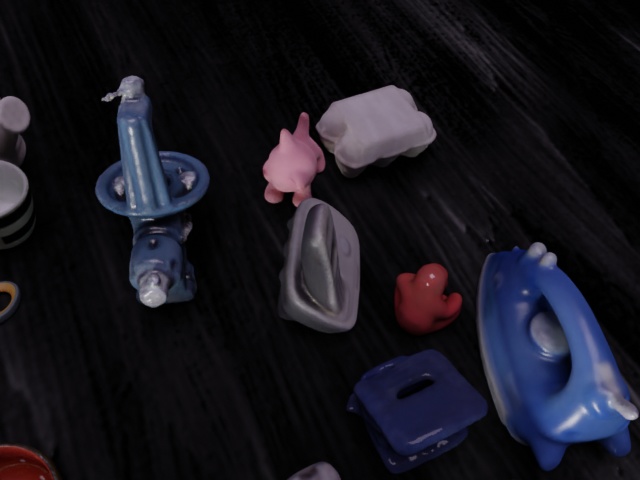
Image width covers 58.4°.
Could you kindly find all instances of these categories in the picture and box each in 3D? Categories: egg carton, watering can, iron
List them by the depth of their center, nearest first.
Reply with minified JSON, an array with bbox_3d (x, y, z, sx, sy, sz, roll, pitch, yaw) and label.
[{"bbox_3d":[0.238,0.091,0.593,0.119,0.141,0.258,-7,58,-10],"label":"iron"},{"bbox_3d":[-0.419,-0.159,0.666,0.173,0.194,0.101,0,57,-5],"label":"watering can"},{"bbox_3d":[0.075,-0.149,0.779,0.150,0.069,0.107,-22,61,-18],"label":"egg carton"}]

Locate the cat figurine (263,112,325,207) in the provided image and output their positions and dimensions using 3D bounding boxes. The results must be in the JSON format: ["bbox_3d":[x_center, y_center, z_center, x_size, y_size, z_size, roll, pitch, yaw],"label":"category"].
[{"bbox_3d":[-0.031,-0.101,0.709,0.067,0.118,0.128,12,56,3],"label":"cat figurine"}]

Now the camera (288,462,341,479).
[{"bbox_3d":[-0.020,0.278,0.471,0.137,0.101,0.143,-23,61,-19],"label":"camera"}]

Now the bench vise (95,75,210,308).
[{"bbox_3d":[-0.165,-0.045,0.598,0.122,0.220,0.207,-21,61,-17],"label":"bench vise"}]

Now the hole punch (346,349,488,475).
[{"bbox_3d":[0.092,0.161,0.564,0.109,0.091,0.101,-21,61,-18],"label":"hole punch"}]

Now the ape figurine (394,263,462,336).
[{"bbox_3d":[0.119,0.059,0.633,0.077,0.092,0.076,40,62,20],"label":"ape figurine"}]

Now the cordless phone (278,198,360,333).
[{"bbox_3d":[0.006,0.002,0.604,0.094,0.185,0.147,3,56,-3],"label":"cordless phone"}]
